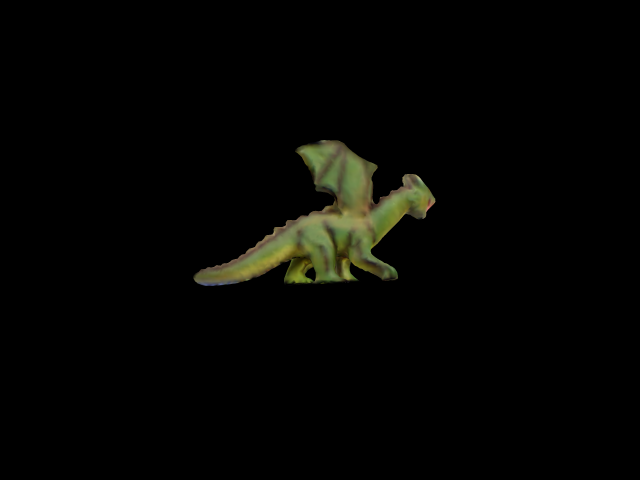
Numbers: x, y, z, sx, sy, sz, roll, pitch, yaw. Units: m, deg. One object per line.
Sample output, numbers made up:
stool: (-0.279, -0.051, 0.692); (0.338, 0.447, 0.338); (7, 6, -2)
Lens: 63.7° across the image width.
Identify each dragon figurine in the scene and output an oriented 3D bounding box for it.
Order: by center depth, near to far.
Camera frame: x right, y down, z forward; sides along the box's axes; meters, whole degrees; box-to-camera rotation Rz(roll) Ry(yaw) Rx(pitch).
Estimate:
dragon figurine: (0.003, -0.043, 0.850); (0.410, 0.243, 0.122); (0, -3, -11)
